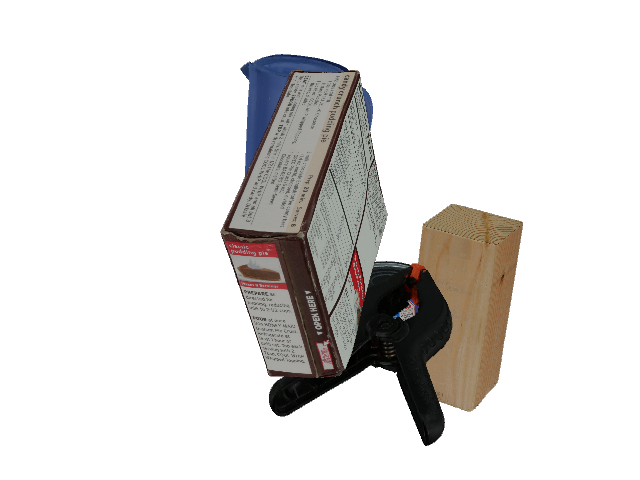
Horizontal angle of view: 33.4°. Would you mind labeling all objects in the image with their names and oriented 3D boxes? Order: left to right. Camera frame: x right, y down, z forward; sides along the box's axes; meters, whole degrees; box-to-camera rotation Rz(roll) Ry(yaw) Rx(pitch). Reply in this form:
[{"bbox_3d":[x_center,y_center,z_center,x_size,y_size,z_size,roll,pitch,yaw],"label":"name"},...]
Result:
[{"bbox_3d":[-0.030,-0.117,1.415,0.144,0.243,0.149,-3,24,-22],"label":"pitcher"},{"bbox_3d":[-0.003,-0.009,0.477,0.039,0.090,0.113,0,43,17],"label":"pudding box"},{"bbox_3d":[0.065,0.051,1.040,0.086,0.034,0.086,0,23,0],"label":"tuna can"},{"bbox_3d":[0.054,0.078,0.749,0.120,0.039,0.171,19,44,24],"label":"clamp"},{"bbox_3d":[0.162,0.076,1.217,0.090,0.206,0.090,16,25,25],"label":"wood block"}]
